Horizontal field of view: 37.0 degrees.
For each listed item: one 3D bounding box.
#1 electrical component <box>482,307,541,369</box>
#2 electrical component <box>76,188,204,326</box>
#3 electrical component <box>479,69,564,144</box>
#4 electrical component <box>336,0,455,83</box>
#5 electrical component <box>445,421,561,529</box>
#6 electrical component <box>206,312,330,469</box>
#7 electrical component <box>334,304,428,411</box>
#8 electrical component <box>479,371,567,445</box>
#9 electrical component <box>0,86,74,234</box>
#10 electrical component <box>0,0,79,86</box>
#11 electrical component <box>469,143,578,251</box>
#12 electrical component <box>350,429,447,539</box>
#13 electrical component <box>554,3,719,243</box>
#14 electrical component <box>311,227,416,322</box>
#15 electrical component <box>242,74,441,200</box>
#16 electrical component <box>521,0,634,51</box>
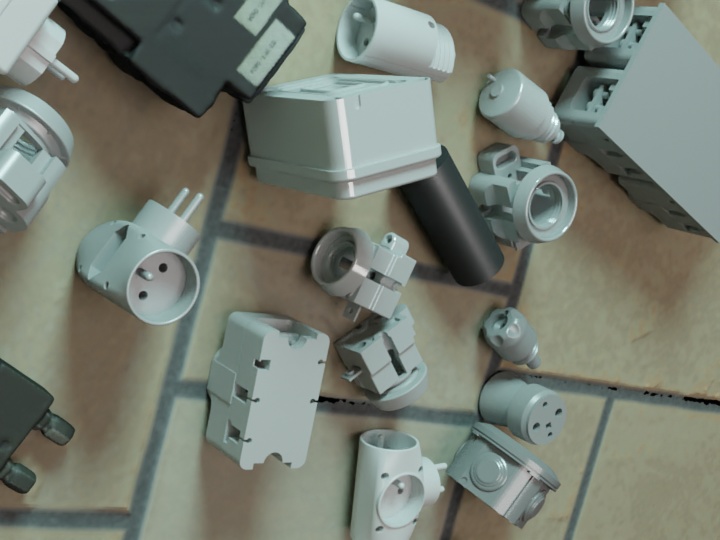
[{"bbox_3d":[0.122,0.057,0.837,0.035,0.035,0.061,-53,128,-12],"label":"electrical component"},{"bbox_3d":[-0.118,-0.013,0.617,0.043,0.077,0.079,41,78,-36],"label":"electrical component"},{"bbox_3d":[0.121,-0.114,0.784,0.078,0.040,0.040,28,86,-38],"label":"electrical component"},{"bbox_3d":[0.030,-0.149,0.706,0.081,0.043,0.043,8,98,-37],"label":"electrical component"},{"bbox_3d":[0.110,0.157,0.828,0.080,0.080,0.051,41,84,-36],"label":"electrical component"},{"bbox_3d":[-0.062,0.076,0.695,0.050,0.056,0.089,6,99,-37],"label":"electrical component"},{"bbox_3d":[0.018,0.065,0.758,0.066,0.048,0.055,-36,113,-23],"label":"electrical component"},{"bbox_3d":[0.127,0.108,0.841,0.045,0.055,0.045,-11,109,-33],"label":"electrical component"},{"bbox_3d":[-0.187,-0.058,0.561,0.058,0.078,0.057,51,52,-34],"label":"electrical component"},{"bbox_3d":[-0.178,-0.120,0.551,0.077,0.066,0.047,39,80,-36],"label":"electrical component"},{"bbox_3d":[0.122,-0.051,0.791,0.058,0.057,0.078,-30,118,-26],"label":"electrical component"},{"bbox_3d":[0.033,0.159,0.794,0.079,0.044,0.077,-3,104,-35],"label":"electrical component"},{"bbox_3d":[0.242,-0.115,0.857,0.186,0.060,0.105,33,83,-37],"label":"electrical component"},{"bbox_3d":[0.000,0.000,0.726,0.055,0.048,0.066,27,87,-45],"label":"electrical component"},{"bbox_3d":[-0.013,-0.083,0.651,0.078,0.113,0.057,-18,110,-31],"label":"electrical component"},{"bbox_3d":[0.160,-0.191,0.779,0.078,0.057,0.058,40,79,-36],"label":"electrical component"}]
